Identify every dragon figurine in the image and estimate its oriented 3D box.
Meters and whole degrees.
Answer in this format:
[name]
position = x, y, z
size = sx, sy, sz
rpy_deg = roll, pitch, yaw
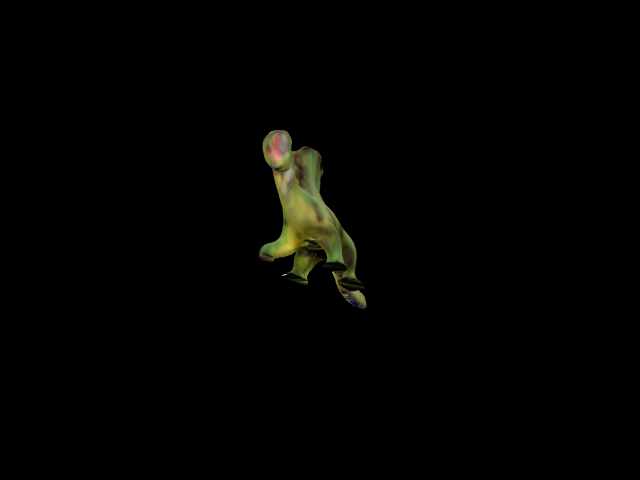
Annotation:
[dragon figurine]
position = 0.003, -0.043, 0.850
size = 0.122, 0.247, 0.404
rpy_deg = -8, -24, 18
